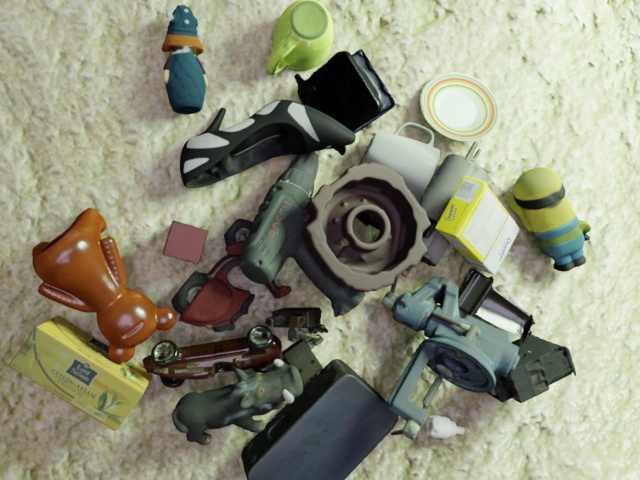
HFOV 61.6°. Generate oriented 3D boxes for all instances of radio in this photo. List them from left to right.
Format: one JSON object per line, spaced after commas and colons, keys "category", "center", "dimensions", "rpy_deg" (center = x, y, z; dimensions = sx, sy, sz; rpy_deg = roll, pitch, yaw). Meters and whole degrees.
{"category": "radio", "center": [-0.003, 0.305, 0.826], "dimensions": [0.229, 0.073, 0.131], "rpy_deg": [-45, 107, -7]}

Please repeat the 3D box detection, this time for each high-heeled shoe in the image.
{"category": "high-heeled shoe", "center": [-0.082, -0.125, 0.785], "dimensions": [0.249, 0.086, 0.145], "rpy_deg": [11, 68, 14]}

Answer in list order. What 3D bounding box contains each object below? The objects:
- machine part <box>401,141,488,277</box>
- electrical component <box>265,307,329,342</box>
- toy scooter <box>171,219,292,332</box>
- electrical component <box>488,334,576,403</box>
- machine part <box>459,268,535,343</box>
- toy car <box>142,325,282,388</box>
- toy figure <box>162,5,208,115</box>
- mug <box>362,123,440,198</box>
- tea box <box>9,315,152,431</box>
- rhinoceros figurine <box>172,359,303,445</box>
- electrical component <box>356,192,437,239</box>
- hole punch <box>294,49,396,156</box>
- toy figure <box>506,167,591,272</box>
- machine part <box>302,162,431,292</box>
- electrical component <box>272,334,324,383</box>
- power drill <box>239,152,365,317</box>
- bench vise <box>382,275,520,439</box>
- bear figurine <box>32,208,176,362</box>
{"category": "machine part", "center": [0.195, -0.047, 0.858], "dimensions": [0.079, 0.079, 0.243], "rpy_deg": [31, 86, -9]}
{"category": "electrical component", "center": [-0.030, 0.127, 0.817], "dimensions": [0.078, 0.102, 0.045], "rpy_deg": [-5, 88, 15]}
{"category": "toy scooter", "center": [-0.123, 0.071, 0.810], "dimensions": [0.135, 0.075, 0.184], "rpy_deg": [41, 80, -10]}
{"category": "electrical component", "center": [0.320, 0.207, 0.866], "dimensions": [0.134, 0.115, 0.058], "rpy_deg": [-21, 93, -10]}
{"category": "machine part", "center": [0.292, 0.111, 0.891], "dimensions": [0.139, 0.039, 0.084], "rpy_deg": [36, 82, 6]}
{"category": "toy car", "center": [-0.156, 0.178, 0.795], "dimensions": [0.202, 0.089, 0.053], "rpy_deg": [-8, 54, -11]}
{"category": "toy figure", "center": [-0.203, -0.267, 0.795], "dimensions": [0.058, 0.064, 0.154], "rpy_deg": [-6, 87, 28]}
{"category": "mug", "center": [0.128, -0.135, 0.844], "dimensions": [0.107, 0.081, 0.109], "rpy_deg": [22, 89, -3]}
{"category": "tea box", "center": [-0.333, 0.185, 0.763], "dimensions": [0.169, 0.098, 0.068], "rpy_deg": [35, 86, -10]}
{"category": "rhinoceros figurine", "center": [-0.119, 0.231, 0.787], "dimensions": [0.190, 0.073, 0.112], "rpy_deg": [-16, 137, -3]}
{"category": "electrical component", "center": [0.118, -0.040, 0.826], "dimensions": [0.075, 0.119, 0.047], "rpy_deg": [-56, 137, -3]}
{"category": "hole punch", "center": [0.042, -0.220, 0.828], "dimensions": [0.116, 0.092, 0.142], "rpy_deg": [-29, 97, 36]}
{"category": "toy figure", "center": [0.384, -0.035, 0.884], "dimensions": [0.082, 0.089, 0.180], "rpy_deg": [-28, 93, -15]}
{"category": "machine part", "center": [0.063, -0.016, 0.753], "dimensions": [0.179, 0.056, 0.179], "rpy_deg": [2, 81, -13]}
{"category": "electrical component", "center": [-0.026, 0.193, 0.853], "dimensions": [0.094, 0.021, 0.063], "rpy_deg": [-36, 97, -8]}
{"category": "power drill", "center": [-0.002, -0.002, 0.808], "dimensions": [0.207, 0.086, 0.232], "rpy_deg": [45, 56, -19]}
{"category": "bench vise", "center": [0.165, 0.173, 0.797], "dimensions": [0.224, 0.128, 0.240], "rpy_deg": [32, 62, 11]}
{"category": "bear figurine", "center": [-0.307, 0.067, 0.771], "dimensions": [0.120, 0.132, 0.195], "rpy_deg": [-41, 115, -5]}
